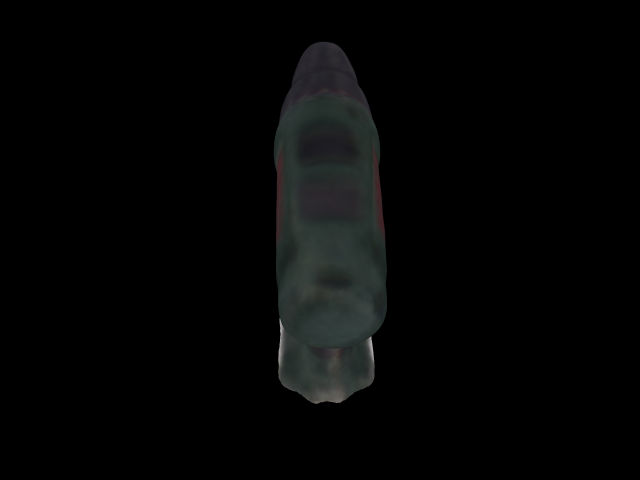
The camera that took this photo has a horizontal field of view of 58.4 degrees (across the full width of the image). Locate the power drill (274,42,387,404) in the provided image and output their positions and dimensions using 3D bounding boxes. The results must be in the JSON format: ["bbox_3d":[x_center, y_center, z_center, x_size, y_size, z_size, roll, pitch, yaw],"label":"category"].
[{"bbox_3d":[0.004,0.001,0.400,0.075,0.208,0.229,-2,40,-2],"label":"power drill"}]
